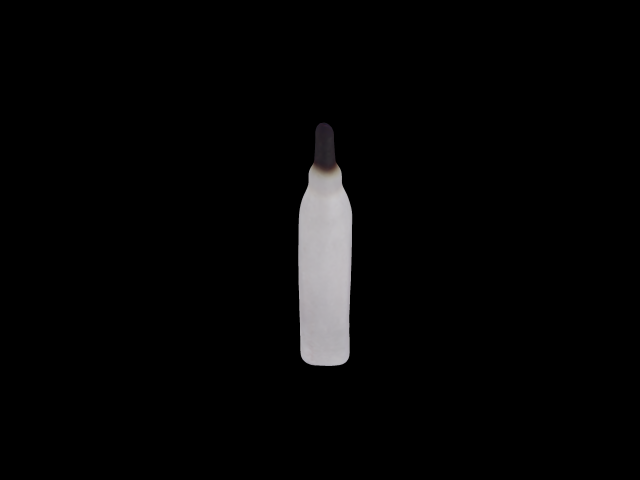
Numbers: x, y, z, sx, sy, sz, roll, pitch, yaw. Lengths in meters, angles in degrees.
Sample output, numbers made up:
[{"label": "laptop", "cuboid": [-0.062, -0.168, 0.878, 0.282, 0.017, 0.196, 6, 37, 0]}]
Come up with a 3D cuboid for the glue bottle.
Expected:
[{"label": "glue bottle", "cuboid": [0.004, 0.001, 0.400, 0.037, 0.173, 0.078, 0, 32, 0]}]
